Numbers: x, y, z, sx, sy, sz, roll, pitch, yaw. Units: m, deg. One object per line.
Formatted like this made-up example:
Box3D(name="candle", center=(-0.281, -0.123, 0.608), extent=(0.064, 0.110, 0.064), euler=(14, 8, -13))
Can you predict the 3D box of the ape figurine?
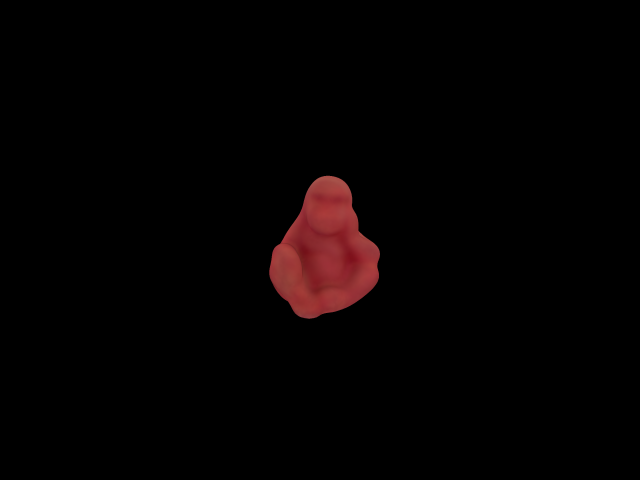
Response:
Box3D(name="ape figurine", center=(0.004, 0.001, 0.400), extent=(0.078, 0.092, 0.076), euler=(0, 7, -3))
